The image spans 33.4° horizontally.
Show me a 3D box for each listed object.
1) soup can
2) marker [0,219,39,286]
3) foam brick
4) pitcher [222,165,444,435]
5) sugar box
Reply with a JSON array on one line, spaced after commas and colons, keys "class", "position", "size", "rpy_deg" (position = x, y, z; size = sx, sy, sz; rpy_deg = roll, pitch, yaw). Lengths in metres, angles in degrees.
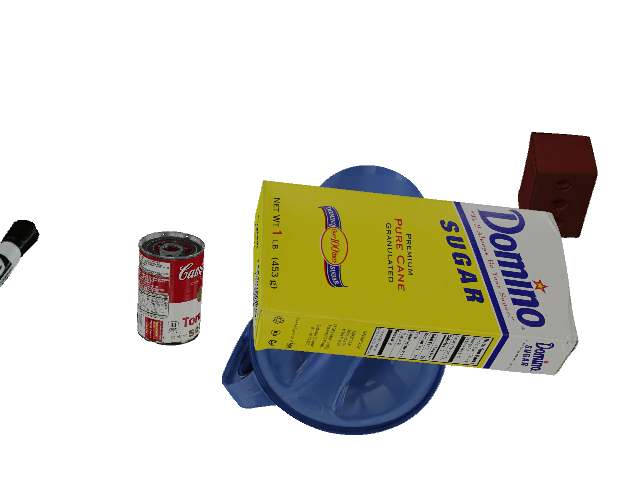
[{"class": "soup can", "position": [-0.157, 0.050, 1.115], "size": [0.068, 0.102, 0.068], "rpy_deg": [5, 22, -2]}, {"class": "marker", "position": [-0.205, 0.025, 0.655], "size": [0.020, 0.020, 0.121], "rpy_deg": [0, 36, 17]}, {"class": "foam brick", "position": [0.205, -0.048, 0.931], "size": [0.053, 0.051, 0.078], "rpy_deg": [2, -45, 1]}, {"class": "pitcher", "position": [0.020, 0.034, 0.818], "size": [0.149, 0.145, 0.242], "rpy_deg": [13, 24, 1]}, {"class": "sugar box", "position": [0.051, 0.021, 0.603], "size": [0.176, 0.093, 0.048], "rpy_deg": [4, -36, -7]}]
